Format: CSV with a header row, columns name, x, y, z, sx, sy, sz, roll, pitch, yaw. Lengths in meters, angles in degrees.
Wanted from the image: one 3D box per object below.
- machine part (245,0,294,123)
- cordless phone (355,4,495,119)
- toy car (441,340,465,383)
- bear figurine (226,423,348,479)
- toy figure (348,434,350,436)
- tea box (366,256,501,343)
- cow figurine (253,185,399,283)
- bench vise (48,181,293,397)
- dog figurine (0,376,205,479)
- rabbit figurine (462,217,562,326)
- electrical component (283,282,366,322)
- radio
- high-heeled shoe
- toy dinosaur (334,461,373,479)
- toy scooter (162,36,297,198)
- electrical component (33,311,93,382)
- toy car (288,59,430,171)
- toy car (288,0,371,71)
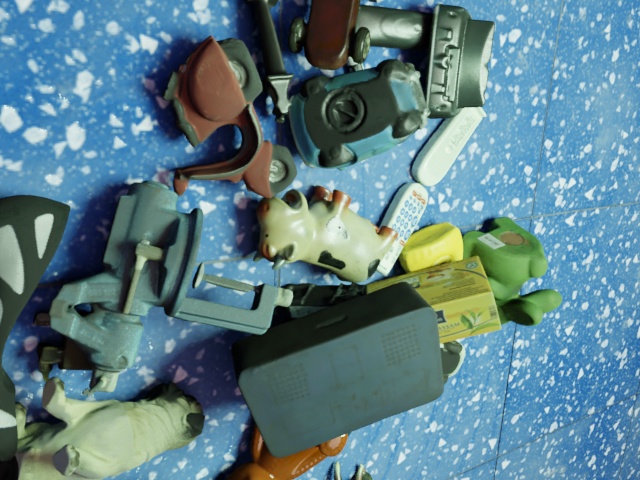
name,x,y,z,sx,sy,sz,roll,pitch,yaw
machine part,-0.053,-0.204,0.595,0.039,0.084,0.138,-10,94,-1
cordless phone,0.125,-0.234,0.704,0.184,0.089,0.146,-2,107,-20
toy car,0.151,0.182,0.850,0.201,0.056,0.073,13,104,-32
bear figurine,-0.065,0.298,0.714,0.120,0.132,0.196,37,77,4
toy figure,0.037,0.217,0.786,0.064,0.058,0.154,16,98,0
tea box,0.154,0.092,0.752,0.170,0.098,0.068,-14,118,13
cow figurine,-0.001,-0.002,0.685,0.194,0.086,0.127,31,81,-35
bench vise,-0.147,0.060,0.572,0.240,0.129,0.223,16,70,-21
dog figurine,-0.244,0.236,0.608,0.172,0.121,0.190,-31,150,22
rabbit figurine,0.305,0.070,0.869,0.121,0.159,0.170,-28,133,-33
electrical component,0.013,0.123,0.708,0.058,0.115,0.134,-50,134,-56
radio,0.025,0.150,0.623,0.230,0.073,0.131,-18,112,-7
high-heeled shoe,-0.290,0.083,0.528,0.145,0.086,0.248,-19,109,-25
toy dinosaur,-0.064,0.479,0.778,0.405,0.131,0.192,-21,102,-20
toy scooter,-0.114,-0.117,0.583,0.135,0.075,0.183,-24,111,-5
electrical component,-0.259,0.118,0.587,0.102,0.045,0.078,4,74,-35
toy car,0.049,-0.150,0.652,0.162,0.103,0.109,-18,90,14
toy car,0.023,-0.290,0.603,0.089,0.053,0.202,9,90,11
